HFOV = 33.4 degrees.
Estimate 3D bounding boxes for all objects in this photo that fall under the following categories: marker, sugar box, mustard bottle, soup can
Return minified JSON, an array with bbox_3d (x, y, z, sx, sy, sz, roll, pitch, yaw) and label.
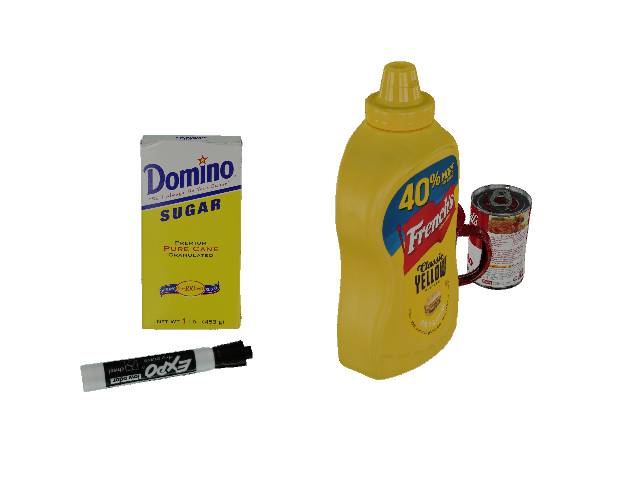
[{"bbox_3d":[-0.108,0.088,0.756,0.121,0.020,0.020,-8,2,-14],"label":"marker"},{"bbox_3d":[-0.118,-0.008,0.981,0.093,0.176,0.048,0,14,-5],"label":"sugar box"},{"bbox_3d":[0.049,-0.016,0.657,0.058,0.192,0.096,20,35,37],"label":"mustard bottle"},{"bbox_3d":[0.203,-0.004,1.214,0.068,0.102,0.068,-1,32,1],"label":"soup can"}]

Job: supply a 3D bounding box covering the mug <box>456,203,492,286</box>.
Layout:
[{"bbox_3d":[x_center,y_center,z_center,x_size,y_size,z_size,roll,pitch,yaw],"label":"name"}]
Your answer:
[{"bbox_3d":[0.079,0.012,0.860,0.117,0.081,0.093,-1,33,-1],"label":"mug"}]
